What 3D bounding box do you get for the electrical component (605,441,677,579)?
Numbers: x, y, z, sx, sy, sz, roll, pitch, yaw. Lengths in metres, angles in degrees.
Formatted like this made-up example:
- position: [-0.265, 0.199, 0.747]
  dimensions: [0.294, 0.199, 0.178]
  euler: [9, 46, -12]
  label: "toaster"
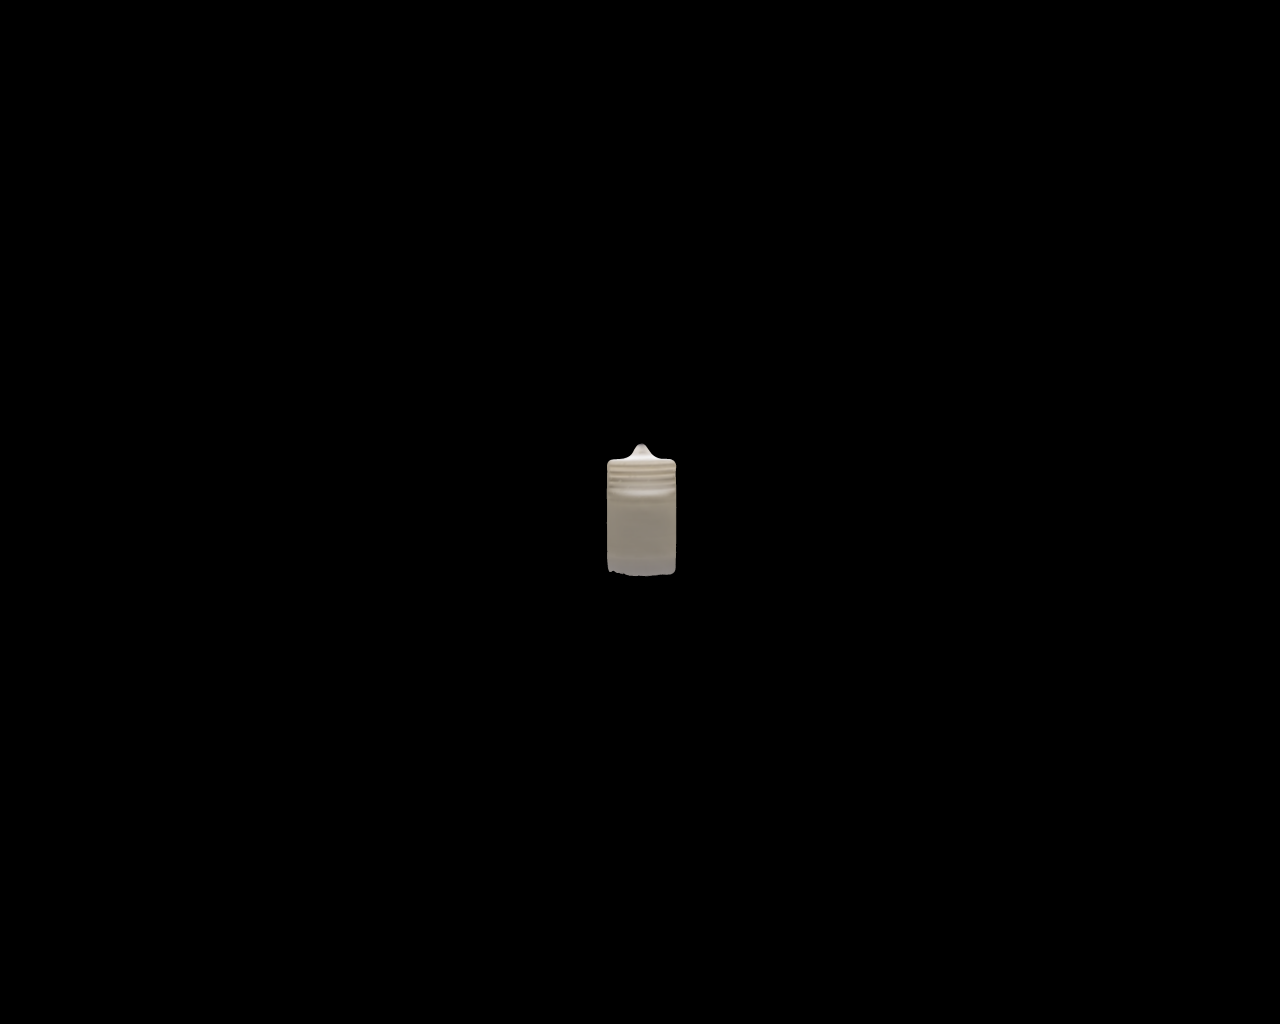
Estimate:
- position: [0.001, -0.003, 0.650]
  dimensions: [0.043, 0.081, 0.043]
  euler: [0, 5, 0]
  label: "electrical component"
